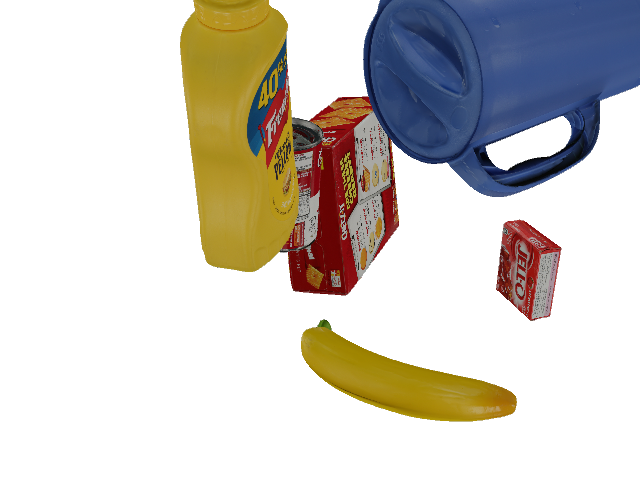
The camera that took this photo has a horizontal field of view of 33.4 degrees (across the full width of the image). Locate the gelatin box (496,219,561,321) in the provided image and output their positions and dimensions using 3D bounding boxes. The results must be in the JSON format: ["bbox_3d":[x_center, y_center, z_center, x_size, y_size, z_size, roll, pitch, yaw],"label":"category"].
[{"bbox_3d":[0.227,0.032,1.175,0.030,0.089,0.073,-10,30,-21],"label":"gelatin box"}]

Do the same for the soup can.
[{"bbox_3d":[-0.033,-0.049,0.936,0.068,0.102,0.068,2,28,-2],"label":"soup can"}]

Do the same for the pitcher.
[{"bbox_3d":[0.168,-0.142,0.855,0.242,0.149,0.145,-18,35,-32],"label":"pitcher"}]

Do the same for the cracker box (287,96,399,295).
[{"bbox_3d":[0.023,-0.056,1.182,0.072,0.164,0.213,1,21,20],"label":"cracker box"}]

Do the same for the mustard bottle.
[{"bbox_3d":[-0.047,-0.079,0.623,0.058,0.192,0.096,10,45,13],"label":"mustard bottle"}]

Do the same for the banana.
[{"bbox_3d":[0.050,0.098,0.807,0.198,0.037,0.069,20,38,39],"label":"banana"}]
